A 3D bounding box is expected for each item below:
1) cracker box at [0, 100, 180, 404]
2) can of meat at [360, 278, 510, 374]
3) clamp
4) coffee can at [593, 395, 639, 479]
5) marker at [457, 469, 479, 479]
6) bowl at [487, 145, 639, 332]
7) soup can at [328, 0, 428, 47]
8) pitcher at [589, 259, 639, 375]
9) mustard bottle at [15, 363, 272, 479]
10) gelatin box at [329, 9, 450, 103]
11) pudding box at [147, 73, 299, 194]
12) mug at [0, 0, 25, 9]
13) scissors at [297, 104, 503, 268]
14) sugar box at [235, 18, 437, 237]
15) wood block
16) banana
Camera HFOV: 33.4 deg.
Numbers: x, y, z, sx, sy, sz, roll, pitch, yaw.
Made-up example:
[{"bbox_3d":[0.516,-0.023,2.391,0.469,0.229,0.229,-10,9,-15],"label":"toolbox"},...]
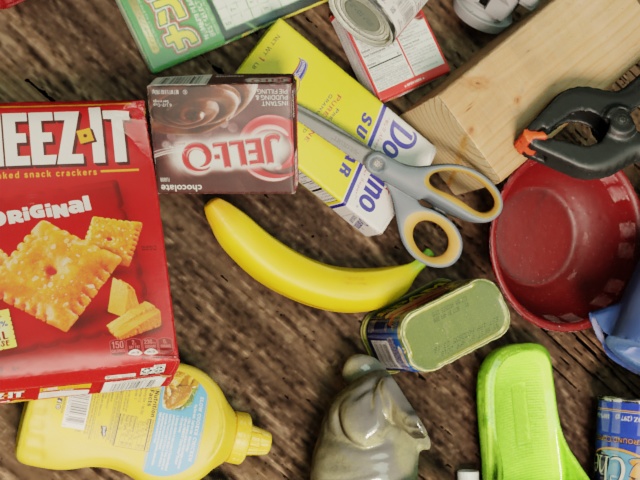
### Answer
[{"bbox_3d":[-0.197,0.005,0.774,0.164,0.072,0.214,-3,69,-18],"label":"cracker box"},{"bbox_3d":[0.095,0.071,0.885,0.102,0.084,0.057,-25,93,-18],"label":"can of meat"},{"bbox_3d":[0.246,-0.082,0.862,0.171,0.039,0.120,-18,67,-9],"label":"clamp"},{"bbox_3d":[0.289,0.209,0.925,0.102,0.103,0.140,7,83,-17],"label":"coffee can"},{"bbox_3d":[0.127,0.259,0.914,0.020,0.020,0.121,1,85,-18],"label":"marker"},{"bbox_3d":[0.203,-0.002,0.933,0.161,0.055,0.162,-1,93,-24],"label":"bowl"},{"bbox_3d":[0.062,-0.217,0.876,0.068,0.069,0.102,41,73,-11],"label":"soup can"},{"bbox_3d":[0.351,0.013,0.900,0.149,0.145,0.242,32,76,-30],"label":"pitcher"},{"bbox_3d":[-0.130,0.140,0.822,0.191,0.058,0.096,14,76,-16],"label":"mustard bottle"},{"bbox_3d":[0.060,-0.169,0.921,0.073,0.030,0.089,-26,91,-17],"label":"gelatin box"},{"bbox_3d":[-0.074,-0.083,0.832,0.113,0.039,0.090,1,114,6],"label":"pudding box"},{"bbox_3d":[-0.232,-0.236,0.812,0.081,0.093,0.117,-30,64,-13],"label":"mug"},{"bbox_3d":[0.047,-0.042,0.866,0.201,0.016,0.096,17,101,-3],"label":"scissors"},{"bbox_3d":[0.004,-0.091,0.889,0.176,0.048,0.093,37,78,-10],"label":"sugar box"},{"bbox_3d":[0.182,-0.140,0.926,0.206,0.091,0.090,-40,98,-17],"label":"wood block"},{"bbox_3d":[-0.006,0.020,0.881,0.197,0.037,0.069,13,85,-15],"label":"banana"}]
